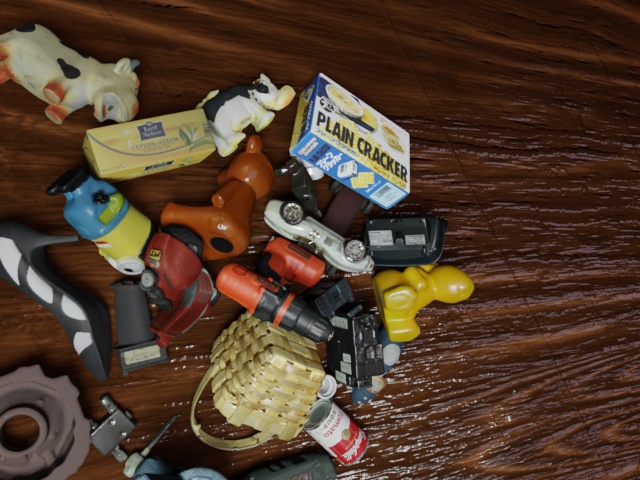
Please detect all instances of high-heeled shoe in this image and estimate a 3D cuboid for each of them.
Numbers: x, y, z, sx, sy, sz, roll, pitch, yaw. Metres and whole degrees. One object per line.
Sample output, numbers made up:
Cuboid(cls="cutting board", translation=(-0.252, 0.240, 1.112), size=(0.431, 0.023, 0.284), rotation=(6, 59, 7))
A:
Cuboid(cls="high-heeled shoe", translation=(-0.381, 0.092, 0.738), size=(0.145, 0.086, 0.248), rotation=(-8, 102, -4))

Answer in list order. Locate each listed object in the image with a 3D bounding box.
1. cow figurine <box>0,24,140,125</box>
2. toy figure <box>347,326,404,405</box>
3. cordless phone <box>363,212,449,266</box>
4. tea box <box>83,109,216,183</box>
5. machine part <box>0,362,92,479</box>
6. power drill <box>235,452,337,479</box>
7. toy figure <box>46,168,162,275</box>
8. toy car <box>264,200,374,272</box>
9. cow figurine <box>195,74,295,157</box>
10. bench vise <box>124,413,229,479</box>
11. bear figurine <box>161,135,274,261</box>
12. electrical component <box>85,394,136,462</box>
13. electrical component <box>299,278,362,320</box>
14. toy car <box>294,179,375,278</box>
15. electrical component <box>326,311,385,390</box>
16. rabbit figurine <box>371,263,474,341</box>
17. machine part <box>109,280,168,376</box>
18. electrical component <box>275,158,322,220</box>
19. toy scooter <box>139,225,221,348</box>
Cuboid(cls="cow figurine", translation=(-0.341, -0.227, 0.749), size=(0.195, 0.085, 0.127), rotation=(33, 59, -2))
Cuboid(cls="toy figure", translation=(0.103, 0.230, 0.982), size=(0.064, 0.057, 0.154), rotation=(26, 75, 7))
Cuboid(cls="cordless phone", translation=(0.167, -0.016, 1.014), size=(0.184, 0.147, 0.088), rotation=(-34, 119, -63))
Cuboid(cls="tea box", translation=(-0.253, -0.136, 0.796), size=(0.170, 0.098, 0.068), rotation=(-18, 94, -26))
Cuboid(cls="machine part", translation=(-0.395, 0.251, 0.709), size=(0.179, 0.056, 0.179), rotation=(2, 83, -21))
Cuboid(cls="power drill", translation=(-0.066, 0.464, 0.872), size=(0.232, 0.086, 0.207), rotation=(-18, 87, -30))
Cuboid(cls="toy figure", translation=(-0.290, -0.025, 0.753), size=(0.089, 0.082, 0.180), rotation=(-42, 127, -15))
Cuboid(cls="toy car", translation=(-0.002, -0.003, 0.878), size=(0.202, 0.073, 0.056), rotation=(32, 80, -1))
Cuboid(cls="cow figurine", translation=(-0.123, -0.223, 0.889), size=(0.167, 0.068, 0.098), rotation=(-43, 97, -25))
Cuboid(cls="bench vise", translation=(-0.194, 0.340, 0.713), size=(0.224, 0.240, 0.129), rotation=(39, 73, 25))
Cuboid(cls="bear figurine", translation=(-0.148, -0.069, 0.849), size=(0.132, 0.120, 0.196), rotation=(0, 53, 12))
Cuboid(cls="electrical component", translation=(-0.303, 0.276, 0.785), size=(0.063, 0.021, 0.094), rotation=(-41, 105, -24))
Cuboid(cls="electrical component", translation=(0.019, 0.102, 0.910), size=(0.075, 0.119, 0.047), rotation=(-34, 102, -22))
Cuboid(cls="toy car", translation=(0.026, -0.029, 0.959), size=(0.089, 0.053, 0.202), rotation=(31, 73, -5))
Cuboid(cls="electrical component", translation=(0.057, 0.186, 0.926), size=(0.058, 0.115, 0.134), rotation=(-4, 92, -24))
Cuboid(cls="rabbit figurine", translation=(0.188, 0.092, 0.978), size=(0.173, 0.162, 0.121), rotation=(-15, 114, 3))
Cuboid(cls="machine part", translation=(-0.274, 0.126, 0.803), size=(0.084, 0.039, 0.138), rotation=(-13, 95, -19))
Cuboid(cls="electrical component", translation=(-0.034, -0.087, 0.905), size=(0.102, 0.045, 0.078), rotation=(54, 21, -47))
Cuboid(cls="toy scooter", translation=(-0.209, 0.075, 0.773), size=(0.135, 0.075, 0.183), rotation=(-59, 151, -32))
